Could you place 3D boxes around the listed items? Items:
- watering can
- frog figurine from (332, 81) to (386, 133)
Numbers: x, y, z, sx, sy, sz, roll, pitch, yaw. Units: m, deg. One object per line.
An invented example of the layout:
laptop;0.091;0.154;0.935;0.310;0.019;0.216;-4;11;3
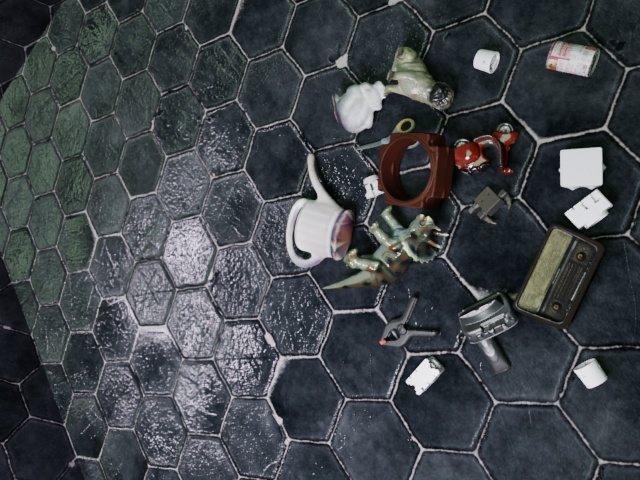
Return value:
watering can;0.005;-0.078;1.550;0.225;0.104;0.346;15;95;30
frog figurine;0.125;-0.390;1.504;0.158;0.125;0.135;-14;113;20
